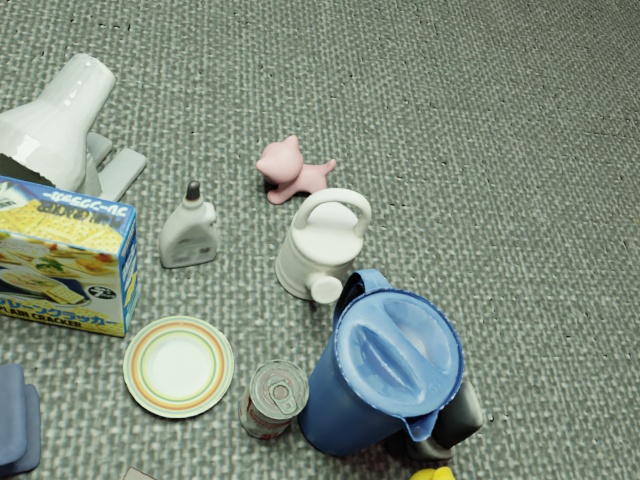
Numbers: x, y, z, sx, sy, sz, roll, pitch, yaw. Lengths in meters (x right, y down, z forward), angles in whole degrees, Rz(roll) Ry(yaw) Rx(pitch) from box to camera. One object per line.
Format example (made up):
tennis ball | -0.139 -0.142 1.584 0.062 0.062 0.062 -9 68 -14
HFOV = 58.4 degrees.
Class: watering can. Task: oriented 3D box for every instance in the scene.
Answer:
watering can | 0.009 0.003 0.763 0.101 0.194 0.172 -10 63 -23

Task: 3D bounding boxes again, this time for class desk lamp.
desk lamp | -0.317 -0.117 0.724 0.118 0.213 0.203 25 55 -1

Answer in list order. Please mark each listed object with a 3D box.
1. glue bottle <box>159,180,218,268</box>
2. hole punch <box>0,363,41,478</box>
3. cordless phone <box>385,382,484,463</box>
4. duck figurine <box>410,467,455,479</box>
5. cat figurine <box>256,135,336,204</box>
glue bottle | -0.166 -0.022 0.737 0.078 0.173 0.037 -9 62 -22
hole punch | -0.350 0.195 0.594 0.101 0.091 0.108 -7 61 -21
cordless phone | 0.141 0.185 0.696 0.094 0.185 0.147 -6 61 -20
duck figurine | 0.153 0.319 0.676 0.078 0.086 0.104 -8 62 -21
cat figurine | -0.038 -0.108 0.864 0.128 0.117 0.067 3 58 -15
